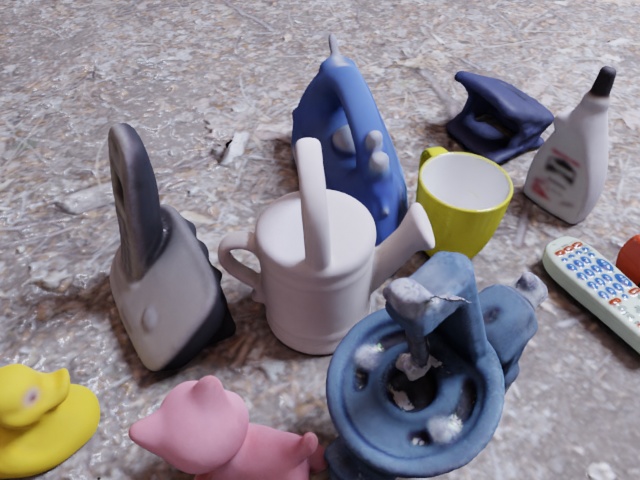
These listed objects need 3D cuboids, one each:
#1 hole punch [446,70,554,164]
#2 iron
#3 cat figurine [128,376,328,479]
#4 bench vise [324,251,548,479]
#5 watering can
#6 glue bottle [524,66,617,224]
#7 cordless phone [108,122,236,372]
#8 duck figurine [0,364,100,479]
[{"bbox_3d":[0.220,-0.162,0.698,0.101,0.091,0.108,-24,51,-20],"label":"hole punch"},{"bbox_3d":[0.041,-0.100,0.609,0.119,0.141,0.258,-11,48,-9],"label":"iron"},{"bbox_3d":[-0.060,0.140,0.402,0.127,0.118,0.067,9,48,9],"label":"cat figurine"},{"bbox_3d":[0.082,0.064,0.401,0.121,0.220,0.208,24,52,22],"label":"bench vise"},{"bbox_3d":[0.004,0.000,0.479,0.173,0.194,0.100,-18,49,-15],"label":"watering can"},{"bbox_3d":[0.263,-0.098,0.582,0.037,0.173,0.078,-34,55,-26],"label":"glue bottle"},{"bbox_3d":[-0.140,0.007,0.481,0.094,0.185,0.147,-26,52,-21],"label":"cordless phone"},{"bbox_3d":[-0.231,0.130,0.436,0.105,0.086,0.077,-16,49,-14],"label":"duck figurine"}]
